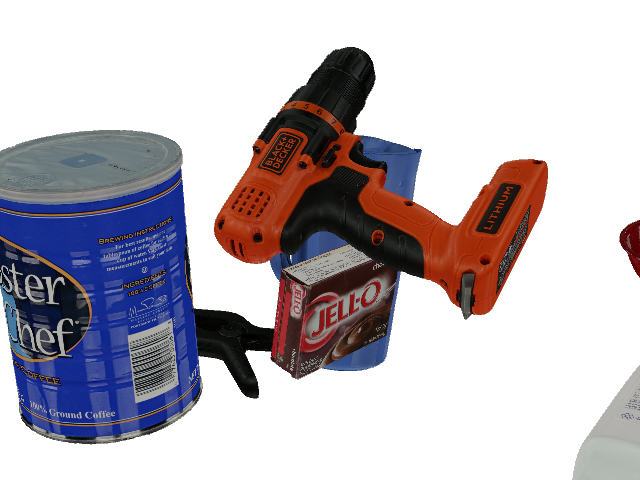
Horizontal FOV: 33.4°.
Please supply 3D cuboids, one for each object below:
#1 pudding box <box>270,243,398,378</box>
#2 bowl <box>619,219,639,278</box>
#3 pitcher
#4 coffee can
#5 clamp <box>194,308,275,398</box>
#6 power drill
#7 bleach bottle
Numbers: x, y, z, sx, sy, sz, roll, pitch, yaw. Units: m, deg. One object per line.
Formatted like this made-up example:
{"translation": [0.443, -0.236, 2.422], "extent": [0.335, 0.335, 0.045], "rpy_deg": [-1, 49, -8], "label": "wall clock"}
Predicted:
{"translation": [0.013, 0.053, 0.884], "extent": [0.039, 0.090, 0.113], "rpy_deg": [31, 37, 33], "label": "pudding box"}
{"translation": [0.403, 0.026, 1.150], "extent": [0.162, 0.055, 0.162], "rpy_deg": [-2, 24, 1], "label": "bowl"}
{"translation": [0.020, 0.011, 1.130], "extent": [0.149, 0.243, 0.145], "rpy_deg": [6, 12, 2], "label": "pitcher"}
{"translation": [-0.119, 0.022, 0.573], "extent": [0.103, 0.140, 0.103], "rpy_deg": [-2, 22, 1], "label": "coffee can"}
{"translation": [-0.105, 0.123, 1.260], "extent": [0.210, 0.036, 0.164], "rpy_deg": [14, 23, 26], "label": "clamp"}
{"translation": [0.047, -0.041, 0.697], "extent": [0.188, 0.184, 0.057], "rpy_deg": [19, -29, 20], "label": "power drill"}
{"translation": [0.243, 0.098, 0.648], "extent": [0.103, 0.068, 0.250], "rpy_deg": [18, 29, 29], "label": "bleach bottle"}
